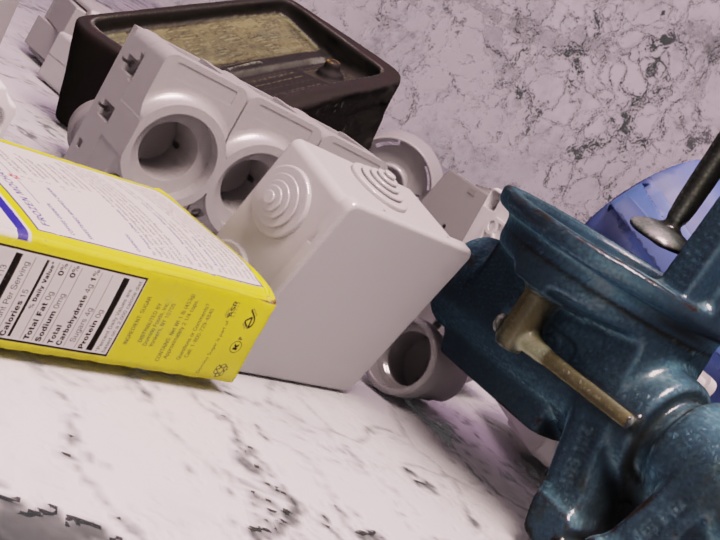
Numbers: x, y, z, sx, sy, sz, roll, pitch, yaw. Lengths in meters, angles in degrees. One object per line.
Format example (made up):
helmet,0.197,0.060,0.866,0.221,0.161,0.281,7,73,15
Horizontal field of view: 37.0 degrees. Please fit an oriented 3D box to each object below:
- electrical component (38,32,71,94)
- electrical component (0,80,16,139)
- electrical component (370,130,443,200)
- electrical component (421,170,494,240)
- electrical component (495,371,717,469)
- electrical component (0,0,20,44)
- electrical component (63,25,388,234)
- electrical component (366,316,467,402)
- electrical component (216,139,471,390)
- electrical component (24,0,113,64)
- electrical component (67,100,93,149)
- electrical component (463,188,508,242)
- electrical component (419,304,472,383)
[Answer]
electrical component,-0.181,-0.151,0.781,0.083,0.075,0.047,38,12,37
electrical component,-0.191,-0.079,0.484,0.062,0.043,0.043,32,10,13
electrical component,0.030,-0.085,1.037,0.099,0.099,0.064,32,16,6
electrical component,0.078,-0.023,0.853,0.048,0.099,0.100,40,2,-40
electrical component,0.120,0.061,0.555,0.048,0.099,0.099,41,7,-16
electrical component,-0.256,-0.172,0.658,0.057,0.078,0.113,27,10,-3
electrical component,-0.069,-0.052,0.579,0.150,0.089,0.062,23,12,-38
electrical component,0.029,0.046,0.534,0.040,0.040,0.046,37,5,32
electrical component,-0.016,0.000,0.456,0.100,0.099,0.048,19,28,-51
electrical component,-0.224,-0.184,0.861,0.061,0.061,0.096,24,12,-41
electrical component,-0.143,-0.070,0.601,0.040,0.040,0.046,27,16,-24
electrical component,0.106,0.018,0.700,0.056,0.108,0.109,21,13,-33
electrical component,0.051,0.042,0.603,0.043,0.043,0.081,37,11,32
